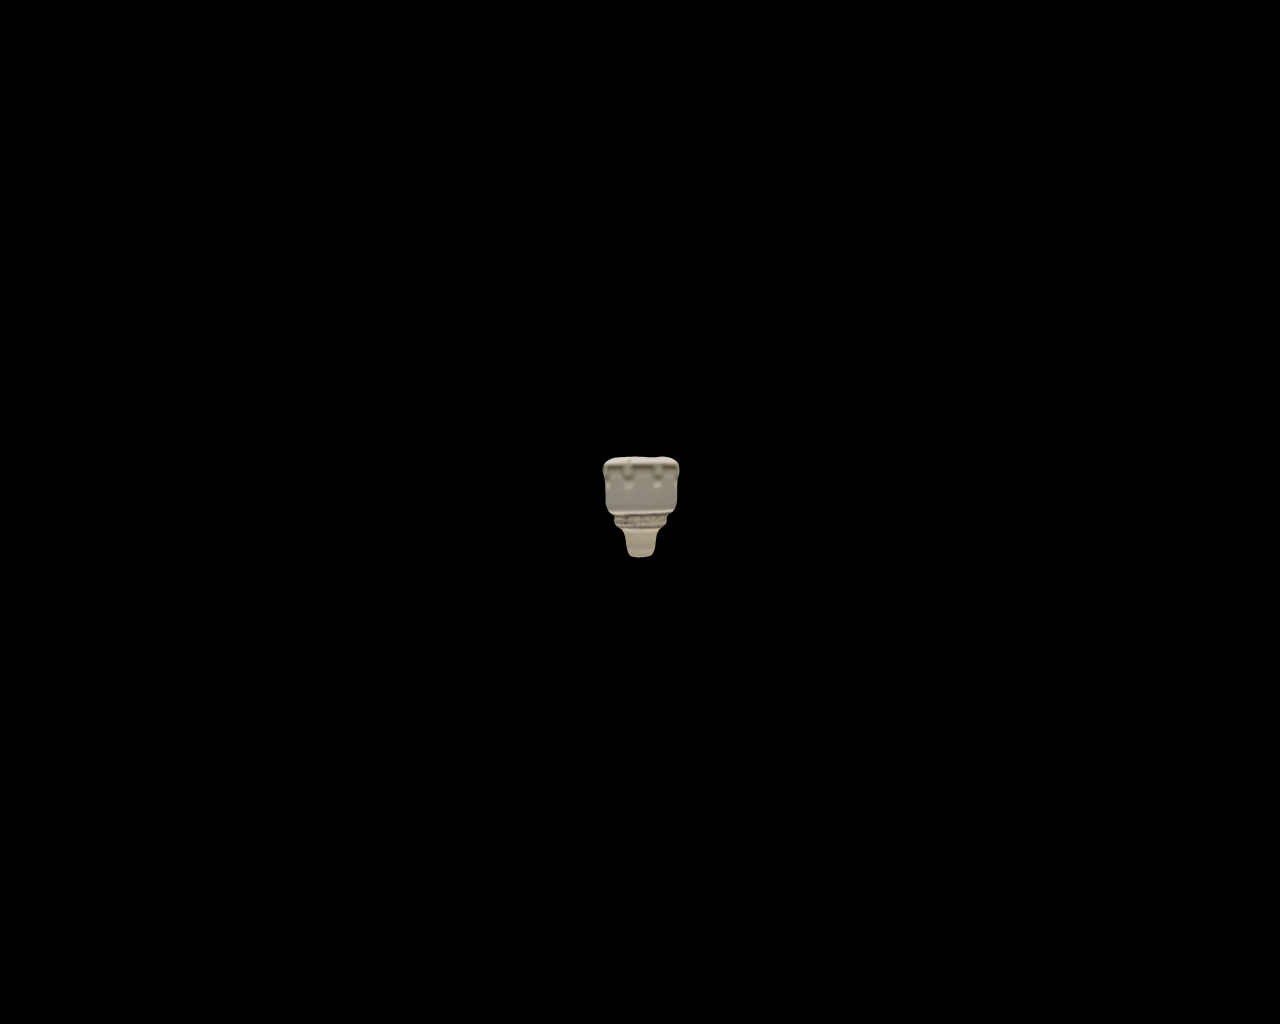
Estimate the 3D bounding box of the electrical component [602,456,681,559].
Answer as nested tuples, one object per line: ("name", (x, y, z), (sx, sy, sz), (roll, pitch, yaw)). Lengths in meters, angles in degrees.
("electrical component", (0.001, -0.003, 0.650), (0.048, 0.062, 0.048), (0, 0, 0))
